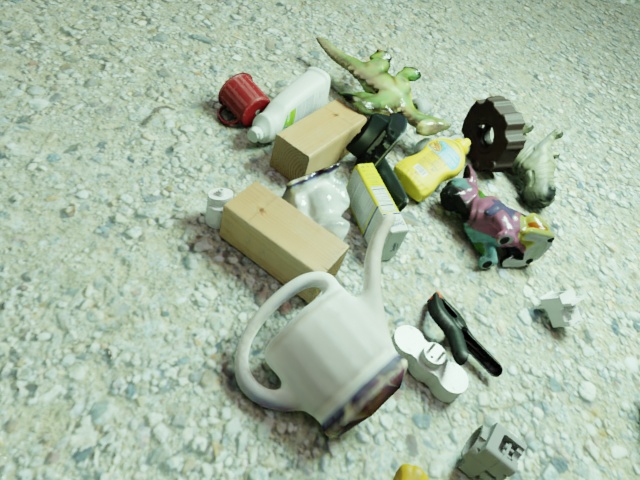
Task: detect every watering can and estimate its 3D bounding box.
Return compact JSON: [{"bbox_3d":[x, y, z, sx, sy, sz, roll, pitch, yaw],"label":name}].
[{"bbox_3d":[0.041,0.130,0.760,0.350,0.102,0.226,-40,74,-10],"label":"watering can"}]

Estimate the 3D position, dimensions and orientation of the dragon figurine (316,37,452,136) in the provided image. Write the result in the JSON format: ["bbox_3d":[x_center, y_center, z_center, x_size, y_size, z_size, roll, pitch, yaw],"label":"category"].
[{"bbox_3d":[0.122,-0.359,1.209,0.411,0.119,0.247,30,33,8],"label":"dragon figurine"}]

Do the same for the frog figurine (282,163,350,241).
[{"bbox_3d":[0.003,-0.049,0.973,0.139,0.122,0.159,-26,98,-43],"label":"frog figurine"}]
